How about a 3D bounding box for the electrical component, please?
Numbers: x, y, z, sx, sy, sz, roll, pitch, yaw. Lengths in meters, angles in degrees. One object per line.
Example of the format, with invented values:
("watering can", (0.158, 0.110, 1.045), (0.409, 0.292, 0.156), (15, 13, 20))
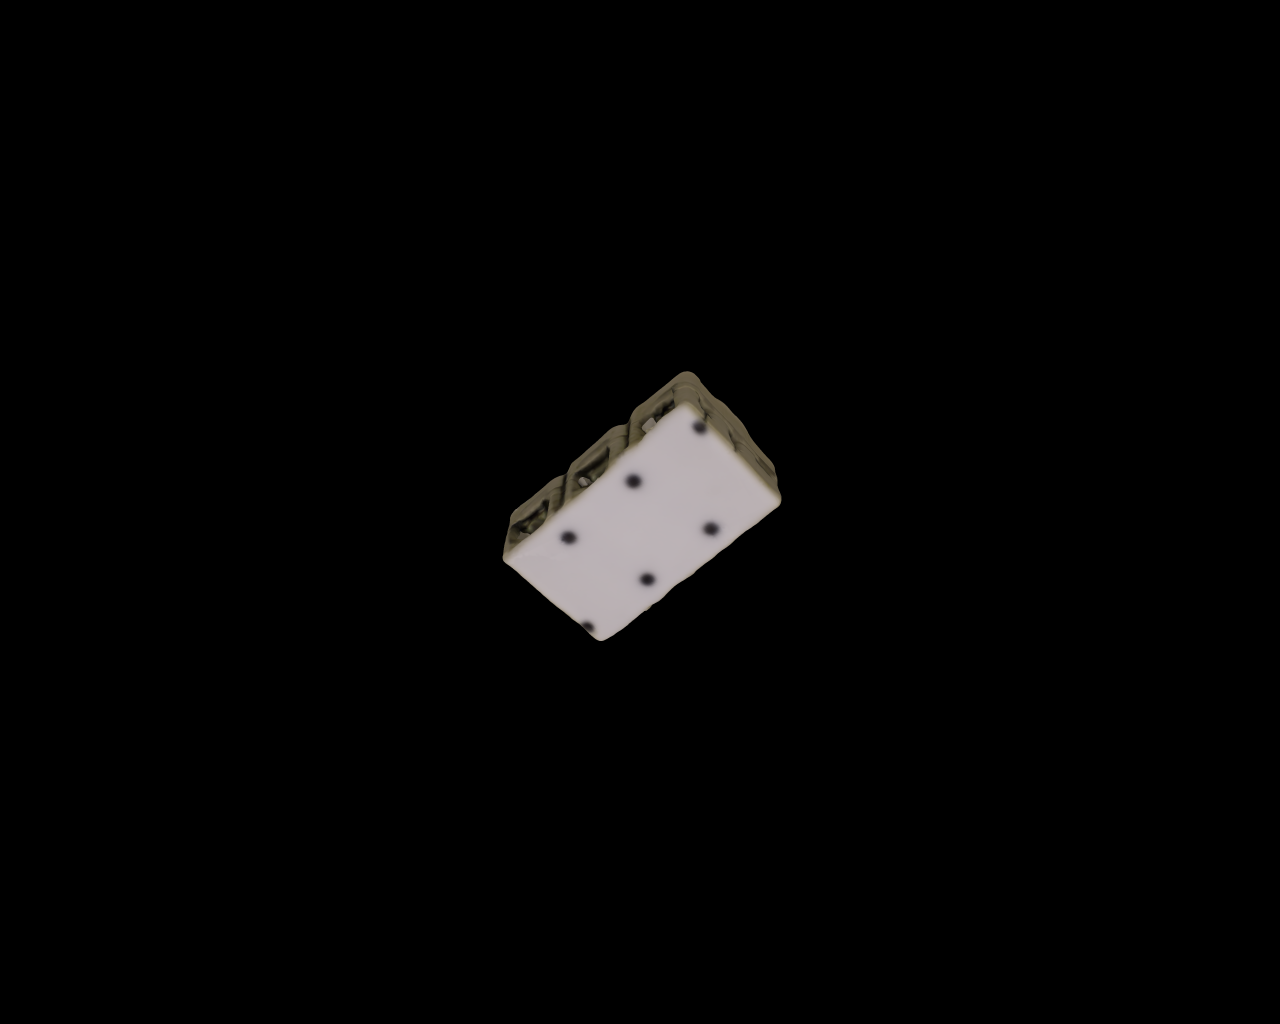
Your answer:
("electrical component", (0.001, -0.003, 0.650), (0.150, 0.089, 0.062), (-38, 22, 18))
